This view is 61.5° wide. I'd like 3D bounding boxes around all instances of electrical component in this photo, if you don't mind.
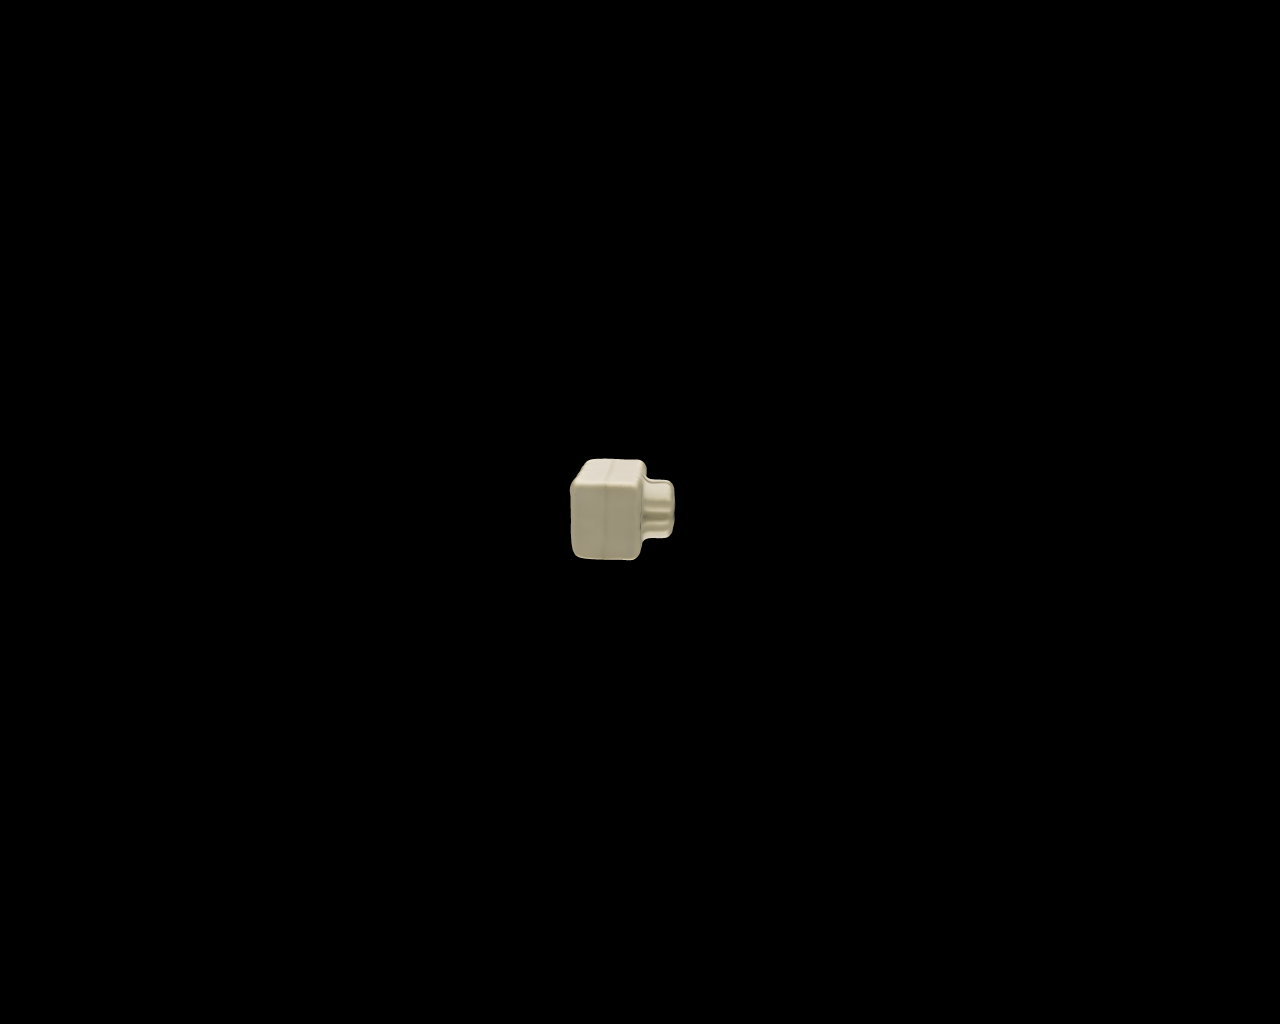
[{"bbox_3d":[0.001,-0.003,0.650,0.077,0.047,0.066,1,16,4],"label":"electrical component"}]
